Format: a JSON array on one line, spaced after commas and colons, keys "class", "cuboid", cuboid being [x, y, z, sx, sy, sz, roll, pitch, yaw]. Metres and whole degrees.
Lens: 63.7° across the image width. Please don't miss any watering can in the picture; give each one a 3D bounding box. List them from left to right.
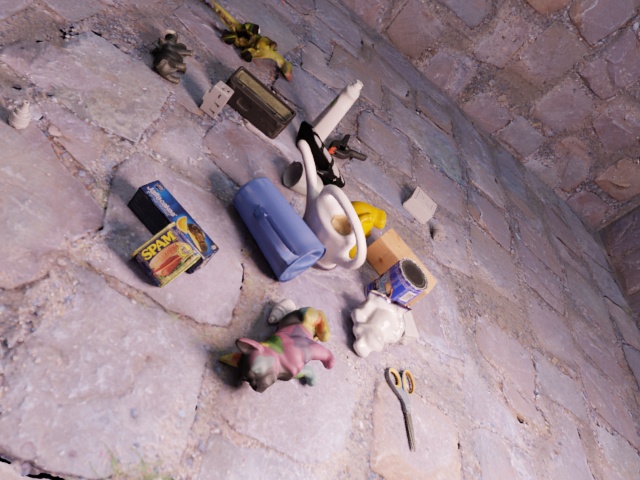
[{"class": "watering can", "cuboid": [0.004, -0.065, 1.299, 0.105, 0.219, 0.353, -14, 64, -33]}]

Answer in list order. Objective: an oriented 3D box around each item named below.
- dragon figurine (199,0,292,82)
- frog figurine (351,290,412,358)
[{"class": "dragon figurine", "cuboid": [-0.249, -0.729, 1.855, 0.409, 0.121, 0.246, 44, 17, -6]}, {"class": "frog figurine", "cuboid": [0.136, 0.219, 1.268, 0.136, 0.122, 0.162, 32, 71, -17]}]
